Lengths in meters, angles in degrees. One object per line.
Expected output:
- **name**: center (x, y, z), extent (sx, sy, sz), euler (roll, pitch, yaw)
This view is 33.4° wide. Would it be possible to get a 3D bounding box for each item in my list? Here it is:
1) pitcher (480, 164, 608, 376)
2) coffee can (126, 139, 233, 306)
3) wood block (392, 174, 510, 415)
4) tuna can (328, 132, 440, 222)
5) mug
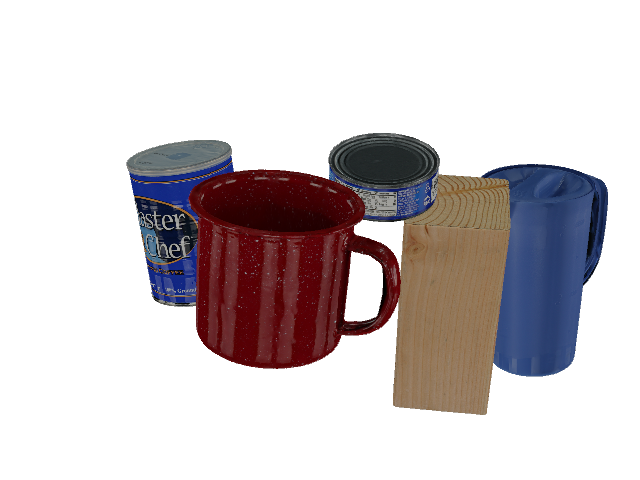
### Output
- **pitcher**: center (0.267, 0.034, 1.293), extent (0.149, 0.243, 0.145), euler (3, 24, 14)
- **coffee can**: center (-0.129, -0.019, 1.057), extent (0.103, 0.140, 0.103), euler (-7, 19, 2)
- **wood block**: center (0.118, 0.051, 0.981), extent (0.091, 0.206, 0.090), euler (5, 33, 6)
- **tuna can**: center (0.049, -0.049, 0.828), extent (0.086, 0.034, 0.086), euler (0, 33, 0)
- **mug**: center (-0.014, 0.018, 0.571), extent (0.117, 0.081, 0.093), euler (11, 24, 14)
